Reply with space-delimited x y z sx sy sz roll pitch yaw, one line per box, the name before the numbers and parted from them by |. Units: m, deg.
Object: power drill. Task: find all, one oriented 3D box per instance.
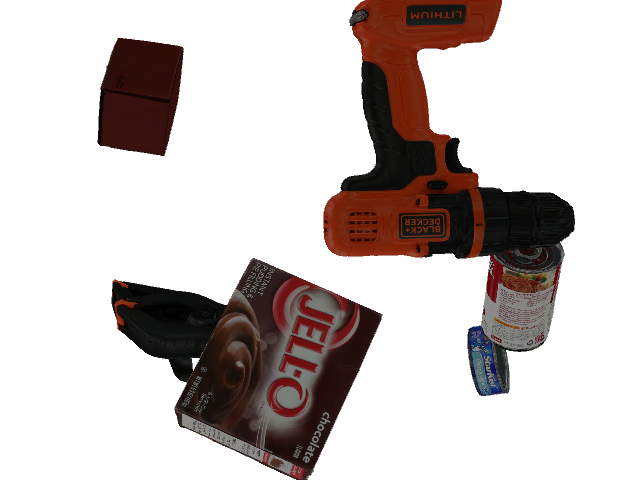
power drill | 0.092 -0.080 0.763 0.184 0.188 0.057 -2 4 -9

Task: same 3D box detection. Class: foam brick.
foam brick | -0.136 -0.110 0.810 0.053 0.051 0.078 9 40 -4

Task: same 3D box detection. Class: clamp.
clamp | -0.088 0.072 0.908 0.172 0.039 0.120 16 26 19
clamp | -0.156 0.090 1.139 0.210 0.036 0.164 18 21 28

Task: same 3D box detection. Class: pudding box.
pudding box | -0.024 0.079 0.652 0.090 0.113 0.039 23 -24 7

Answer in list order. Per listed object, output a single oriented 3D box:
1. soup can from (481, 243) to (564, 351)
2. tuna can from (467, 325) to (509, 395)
soup can | 0.193 0.048 1.027 0.068 0.102 0.068 0 37 0
tuna can | 0.203 0.144 1.286 0.034 0.086 0.086 -10 -3 17
